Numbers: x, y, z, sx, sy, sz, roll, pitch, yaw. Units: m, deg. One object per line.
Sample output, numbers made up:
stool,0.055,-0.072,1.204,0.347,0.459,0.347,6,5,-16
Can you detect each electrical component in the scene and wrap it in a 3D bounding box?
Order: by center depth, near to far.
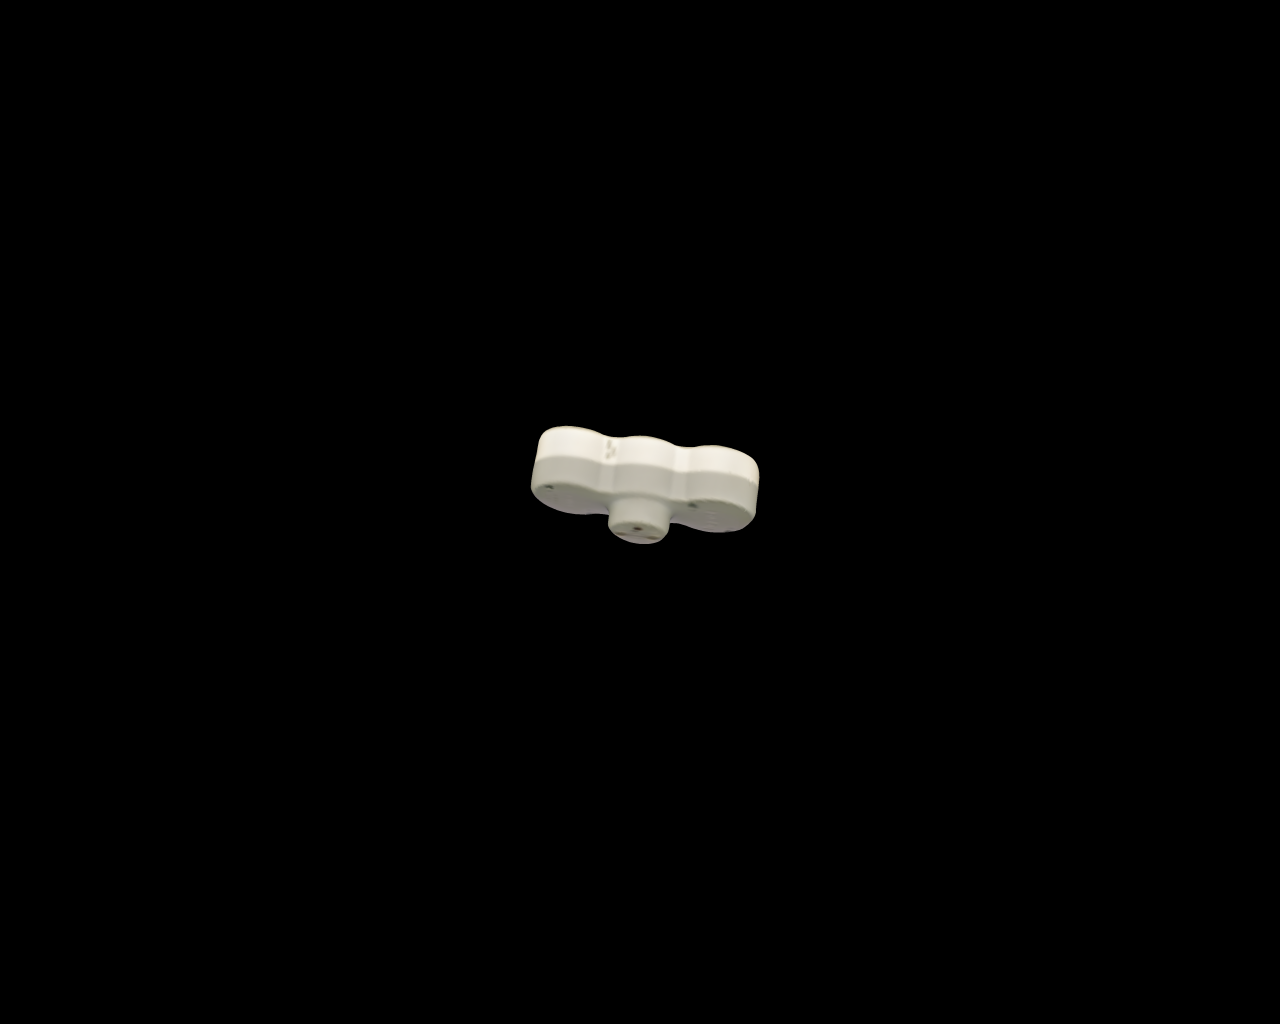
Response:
electrical component,0.001,-0.003,0.650,0.138,0.074,0.052,8,-23,3
